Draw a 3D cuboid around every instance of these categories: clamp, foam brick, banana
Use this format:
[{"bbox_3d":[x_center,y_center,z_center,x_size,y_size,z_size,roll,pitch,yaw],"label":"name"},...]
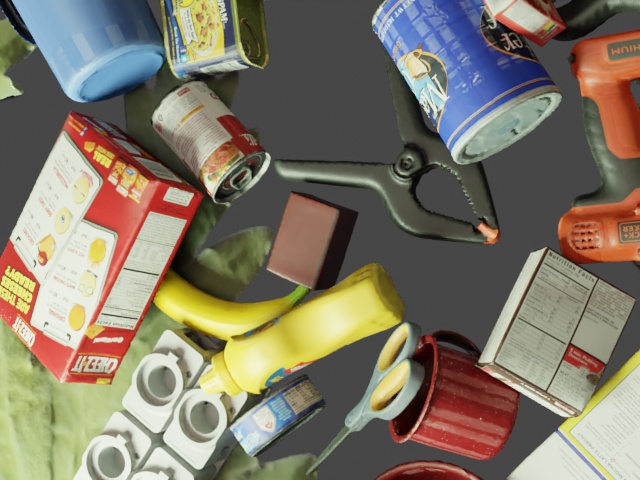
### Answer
[{"bbox_3d":[0.082,-0.076,0.946,0.210,0.036,0.164,34,95,15],"label":"clamp"},{"bbox_3d":[-0.006,0.001,0.973,0.051,0.053,0.078,20,96,21],"label":"foam brick"},{"bbox_3d":[-0.105,0.057,1.022,0.198,0.037,0.069,13,74,20],"label":"banana"},{"bbox_3d":[0.234,-0.203,0.866,0.172,0.039,0.120,-28,48,31],"label":"clamp"}]

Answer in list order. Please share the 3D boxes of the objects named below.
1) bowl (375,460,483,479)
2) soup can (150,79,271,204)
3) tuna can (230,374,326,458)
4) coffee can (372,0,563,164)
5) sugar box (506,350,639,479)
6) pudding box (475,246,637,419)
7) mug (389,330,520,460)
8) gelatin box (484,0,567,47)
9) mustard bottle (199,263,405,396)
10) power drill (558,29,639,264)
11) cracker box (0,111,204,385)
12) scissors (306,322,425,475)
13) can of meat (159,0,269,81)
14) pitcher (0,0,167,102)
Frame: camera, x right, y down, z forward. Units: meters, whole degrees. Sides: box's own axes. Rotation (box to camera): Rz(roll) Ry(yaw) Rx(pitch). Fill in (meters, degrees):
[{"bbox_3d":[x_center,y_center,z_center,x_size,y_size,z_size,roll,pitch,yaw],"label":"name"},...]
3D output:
[{"bbox_3d":[0.104,0.267,0.923,0.162,0.055,0.162,0,89,22],"label":"bowl"},{"bbox_3d":[-0.104,-0.093,1.004,0.068,0.068,0.102,-46,73,15],"label":"soup can"},{"bbox_3d":[-0.037,0.160,0.965,0.086,0.086,0.034,-39,79,17],"label":"tuna can"},{"bbox_3d":[0.122,-0.149,0.893,0.103,0.102,0.140,-34,75,18],"label":"coffee can"},{"bbox_3d":[0.247,0.169,0.874,0.093,0.048,0.176,47,109,16],"label":"sugar box"},{"bbox_3d":[0.192,0.075,0.865,0.090,0.039,0.113,30,74,-4],"label":"pudding box"},{"bbox_3d":[0.114,0.127,0.902,0.081,0.117,0.093,19,133,-12],"label":"mug"},{"bbox_3d":[0.154,-0.207,0.863,0.030,0.073,0.089,-38,55,29],"label":"gelatin box"},{"bbox_3d":[-0.021,0.087,0.940,0.192,0.096,0.058,-28,86,10],"label":"mustard bottle"},{"bbox_3d":[0.278,-0.076,0.857,0.185,0.057,0.187,-6,86,19],"label":"power drill"},{"bbox_3d":[-0.220,0.007,1.027,0.164,0.072,0.214,36,103,38],"label":"cracker box"},{"bbox_3d":[0.040,0.139,0.942,0.016,0.202,0.096,25,56,-13],"label":"scissors"},{"bbox_3d":[-0.101,-0.206,1.010,0.084,0.057,0.102,-9,86,23],"label":"can of meat"},{"bbox_3d":[-0.252,-0.256,1.042,0.145,0.149,0.243,-27,82,-5],"label":"pitcher"}]
